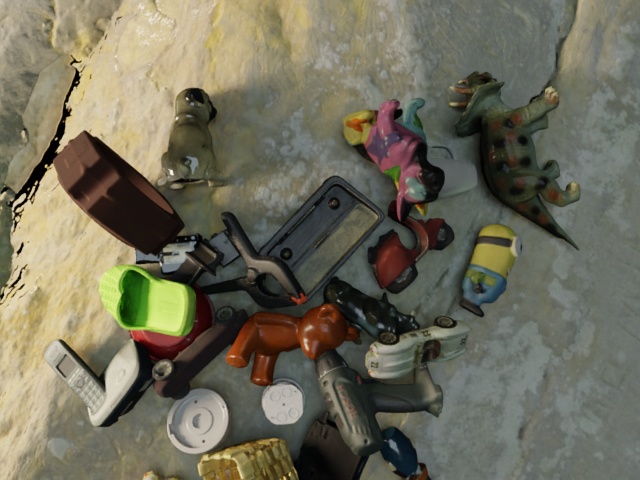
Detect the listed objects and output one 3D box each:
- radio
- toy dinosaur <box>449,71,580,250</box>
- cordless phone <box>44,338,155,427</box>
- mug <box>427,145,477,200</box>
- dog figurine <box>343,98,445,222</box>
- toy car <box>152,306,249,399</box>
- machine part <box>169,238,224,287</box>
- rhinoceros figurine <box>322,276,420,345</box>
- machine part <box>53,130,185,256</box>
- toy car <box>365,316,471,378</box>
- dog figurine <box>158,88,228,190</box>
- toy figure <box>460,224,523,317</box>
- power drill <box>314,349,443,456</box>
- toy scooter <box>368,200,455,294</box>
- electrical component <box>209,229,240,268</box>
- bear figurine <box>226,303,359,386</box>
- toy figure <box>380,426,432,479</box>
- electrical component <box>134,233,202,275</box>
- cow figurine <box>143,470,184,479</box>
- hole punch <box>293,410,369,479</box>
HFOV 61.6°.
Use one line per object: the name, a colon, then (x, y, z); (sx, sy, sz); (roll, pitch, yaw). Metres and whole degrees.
radio: (-0.002, -0.003, 1.007); (0.131, 0.073, 0.229); (43, 82, 2)
toy dinosaur: (0.374, -0.153, 1.040); (0.192, 0.131, 0.404); (-15, 89, 6)
cordless phone: (-0.386, 0.216, 0.941); (0.184, 0.088, 0.146); (40, 100, 8)
mug: (0.246, -0.130, 1.046); (0.107, 0.081, 0.109); (-2, 77, -17)
dog figurine: (0.138, -0.143, 0.997); (0.108, 0.192, 0.219); (-11, 92, -44)
toy car: (-0.209, 0.194, 0.947); (0.053, 0.089, 0.202); (31, 64, 34)
machine part: (-0.229, 0.064, 0.937); (0.139, 0.039, 0.084); (-50, 49, -7)
rhinoceros figurine: (0.089, 0.136, 0.987); (0.190, 0.112, 0.073); (26, 116, 12)
machine part: (-0.341, -0.076, 0.910); (0.087, 0.201, 0.201); (-47, 44, -1)
toy car: (0.171, 0.187, 0.933); (0.202, 0.056, 0.073); (-12, 122, -21)
dog figurine: (-0.236, -0.193, 0.968); (0.121, 0.172, 0.190); (-5, 91, -16)
toy figure: (0.321, 0.054, 1.024); (0.089, 0.082, 0.180); (31, 84, -2)
power drill: (0.103, 0.255, 0.960); (0.207, 0.086, 0.232); (-1, 47, -19)
toy scooter: (0.154, 0.004, 1.019); (0.184, 0.075, 0.135); (-44, 88, -11)
electrical component: (-0.184, 0.015, 1.016); (0.094, 0.021, 0.063); (-37, 87, -7)
bear figurine: (-0.042, 0.179, 0.931); (0.196, 0.120, 0.132); (-3, 52, 29)
toy figure: (0.164, 0.414, 0.979); (0.064, 0.058, 0.154); (-34, 92, -2)
electrical component: (-0.277, 0.029, 0.994); (0.119, 0.048, 0.074); (-8, 83, -5)
cow figurine: (-0.247, 0.474, 0.932); (0.098, 0.068, 0.167); (-18, 88, -12)
hole punch: (0.027, 0.391, 0.966); (0.116, 0.092, 0.142); (22, 84, 27)
